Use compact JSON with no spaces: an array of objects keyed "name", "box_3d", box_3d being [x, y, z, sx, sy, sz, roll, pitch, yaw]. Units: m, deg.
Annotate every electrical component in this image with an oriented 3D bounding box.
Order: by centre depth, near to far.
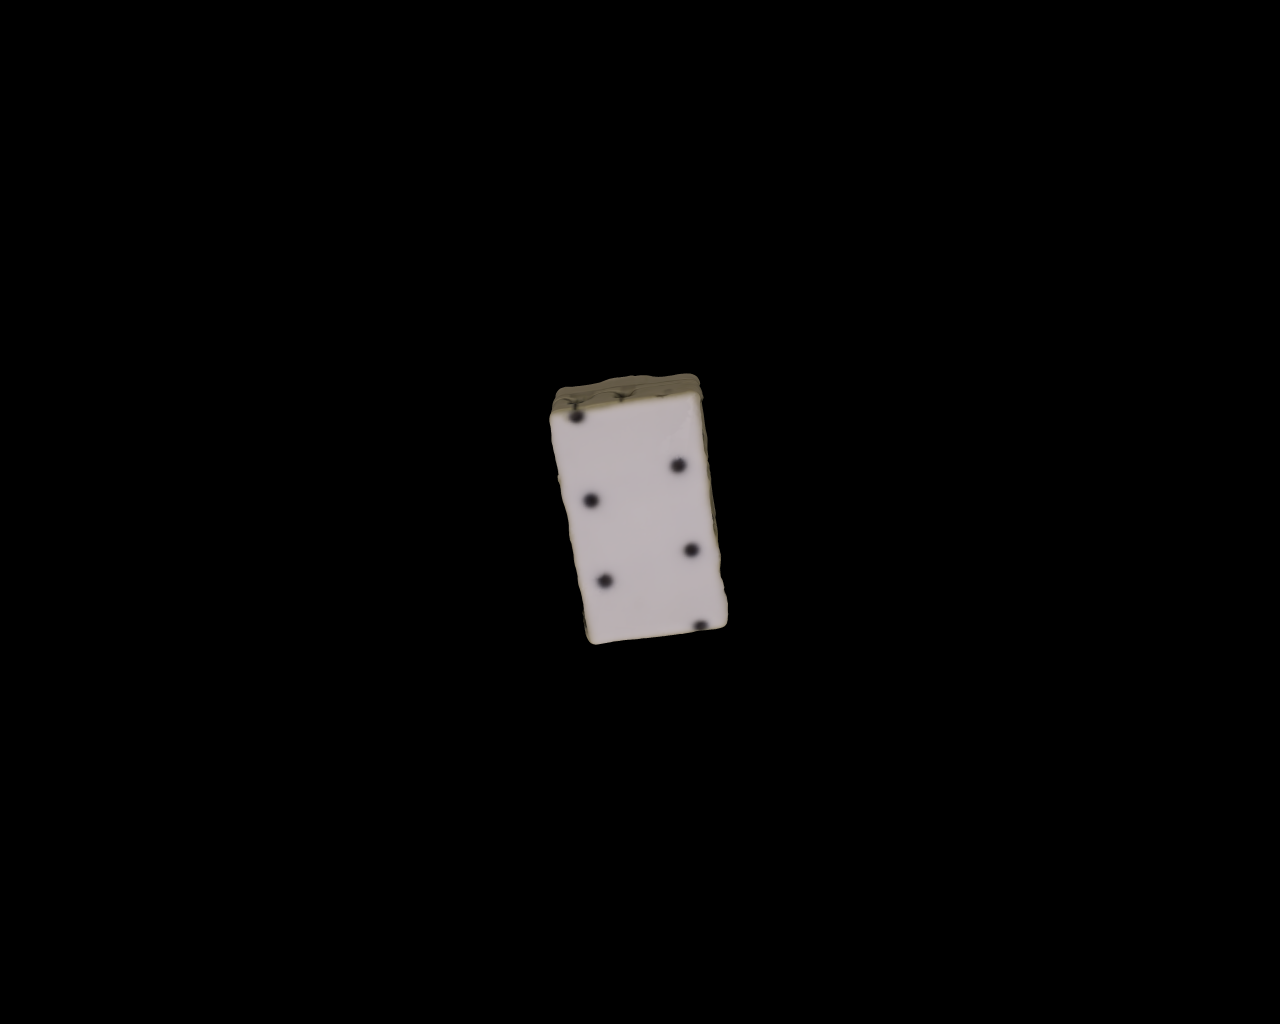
[{"name":"electrical component","box_3d":[0.001,-0.003,0.650,0.089,0.150,0.062,-7,20,2]}]
